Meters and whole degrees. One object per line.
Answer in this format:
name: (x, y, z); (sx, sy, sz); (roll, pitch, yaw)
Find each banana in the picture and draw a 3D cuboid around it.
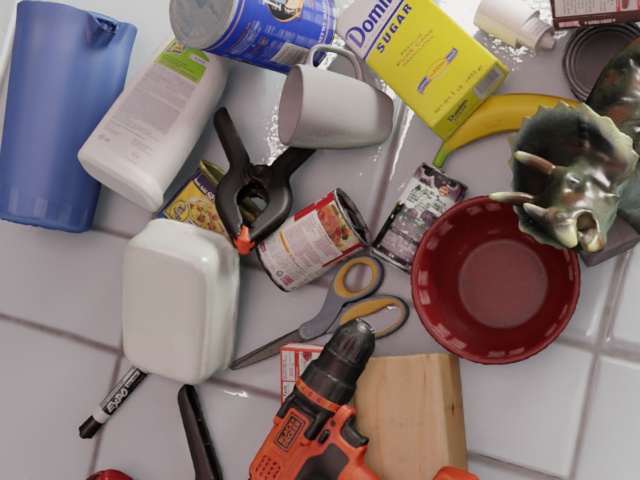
banana: (0.207, -0.110, 1.047); (0.198, 0.037, 0.069); (-2, 100, 21)

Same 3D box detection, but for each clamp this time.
clamp: (-0.089, 0.266, 1.102); (0.165, 0.036, 0.210); (10, 89, 20)
clamp: (-0.072, -0.067, 1.095); (0.120, 0.039, 0.171); (13, 57, 12)

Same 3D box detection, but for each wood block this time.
wood block: (0.090, 0.215, 1.016); (0.090, 0.090, 0.206); (-6, 81, 19)

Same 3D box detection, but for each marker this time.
marker: (-0.223, 0.173, 1.172); (0.020, 0.020, 0.121); (44, 98, 19)

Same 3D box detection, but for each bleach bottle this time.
bleach bottle: (-0.147, -0.158, 1.140); (0.102, 0.068, 0.250); (31, 74, 11)

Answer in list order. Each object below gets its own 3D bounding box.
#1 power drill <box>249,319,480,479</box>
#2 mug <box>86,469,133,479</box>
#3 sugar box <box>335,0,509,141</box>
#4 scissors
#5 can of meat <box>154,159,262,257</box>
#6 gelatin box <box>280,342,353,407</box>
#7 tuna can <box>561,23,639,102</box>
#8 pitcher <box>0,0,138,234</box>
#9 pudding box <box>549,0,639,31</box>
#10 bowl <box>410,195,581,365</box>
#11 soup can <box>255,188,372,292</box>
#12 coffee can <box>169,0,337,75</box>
power drill: (0.046, 0.188, 0.956); (0.188, 0.057, 0.184); (35, 100, 24)
mug: (-0.228, 0.291, 1.130); (0.081, 0.093, 0.117); (-45, 35, 4)
sugar box: (0.097, -0.191, 1.072); (0.093, 0.048, 0.176); (-46, 61, 9)
scissors: (-0.008, 0.074, 1.108); (0.202, 0.016, 0.096); (-11, 82, 18)
can of meat: (-0.115, -0.020, 1.138); (0.084, 0.057, 0.102); (-47, 71, 10)
gelatin box: (0.004, 0.144, 1.082); (0.089, 0.030, 0.073); (1, 97, 20)
tuna can: (0.278, -0.169, 1.027); (0.086, 0.033, 0.086); (-3, 82, 19)
pitcher: (-0.293, -0.135, 1.188); (0.145, 0.149, 0.243); (10, 90, 5)
pudding box: (0.265, -0.227, 0.998); (0.090, 0.113, 0.039); (-3, 112, 19)
bowl: (0.171, 0.040, 1.027); (0.162, 0.055, 0.162); (-3, 82, 19)
soup can: (-0.007, 0.001, 1.091); (0.102, 0.068, 0.068); (-31, 74, 15)
coffee can: (-0.067, -0.230, 1.086); (0.103, 0.140, 0.103); (-8, 79, 44)
